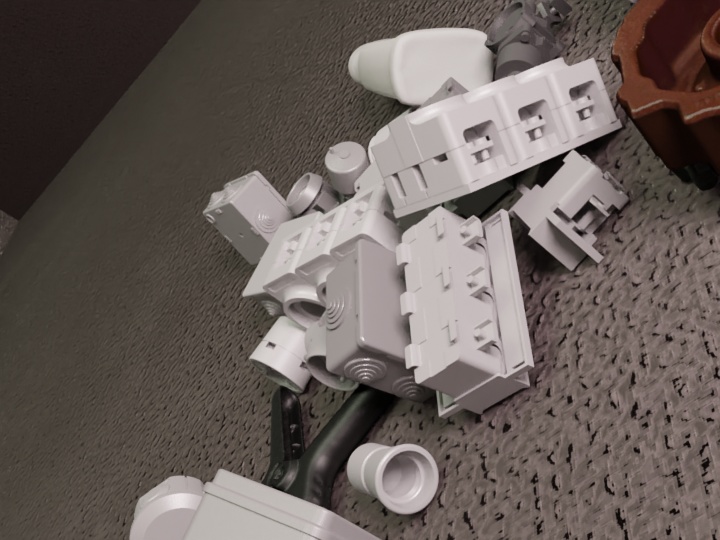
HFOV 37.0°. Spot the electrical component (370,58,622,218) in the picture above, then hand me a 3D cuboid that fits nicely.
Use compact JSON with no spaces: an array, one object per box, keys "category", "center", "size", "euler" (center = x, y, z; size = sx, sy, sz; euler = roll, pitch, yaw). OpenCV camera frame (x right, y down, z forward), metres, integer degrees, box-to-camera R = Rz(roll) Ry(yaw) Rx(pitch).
[{"category":"electrical component","center":[0.094,-0.097,0.752],"size":[0.150,0.061,0.089],"euler":[-24,5,-32]}]

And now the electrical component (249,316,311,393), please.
[{"category":"electrical component","center":[-0.061,0.073,0.940],"size":[0.047,0.055,0.055],"euler":[-58,22,-17]}]

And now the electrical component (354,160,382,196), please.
[{"category":"electrical component","center":[0.022,-0.071,0.993],"size":[0.081,0.042,0.063],"euler":[-46,22,19]}]

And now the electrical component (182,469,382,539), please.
[{"category":"electrical component","center":[-0.050,0.177,0.693],"size":[0.113,0.078,0.057],"euler":[10,68,42]}]

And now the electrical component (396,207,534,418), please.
[{"category":"electrical component","center":[0.065,0.023,0.701],"size":[0.079,0.063,0.121],"euler":[-37,42,37]}]

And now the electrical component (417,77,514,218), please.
[{"category":"electrical component","center":[0.084,-0.103,0.883],"size":[0.079,0.063,0.121],"euler":[-43,25,28]}]

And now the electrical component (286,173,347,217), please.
[{"category":"electrical component","center":[-0.042,-0.067,1.096],"size":[0.066,0.055,0.048],"euler":[-47,23,18]}]

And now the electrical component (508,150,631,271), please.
[{"category":"electrical component","center":[0.140,-0.042,0.711],"size":[0.063,0.042,0.081],"euler":[-47,23,9]}]

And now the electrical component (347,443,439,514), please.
[{"category":"electrical component","center":[0.018,0.134,0.708],"size":[0.044,0.044,0.065],"euler":[-61,18,-14]}]

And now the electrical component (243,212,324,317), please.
[{"category":"electrical component","center":[-0.060,-0.002,1.050],"size":[0.100,0.048,0.099],"euler":[-12,47,59]}]

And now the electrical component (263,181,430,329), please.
[{"category":"electrical component","center":[0.000,0.000,0.869],"size":[0.150,0.089,0.061],"euler":[-26,35,50]}]

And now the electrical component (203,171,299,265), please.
[{"category":"electrical component","center":[-0.115,-0.054,1.174],"size":[0.048,0.099,0.100],"euler":[-50,18,-24]}]

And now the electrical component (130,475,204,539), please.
[{"category":"electrical component","center":[-0.148,0.212,0.882],"size":[0.080,0.080,0.051],"euler":[-54,16,3]}]

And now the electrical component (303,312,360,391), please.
[{"category":"electrical component","center":[-0.016,0.052,0.818],"size":[0.079,0.043,0.077],"euler":[-24,31,49]}]

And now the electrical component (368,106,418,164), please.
[{"category":"electrical component","center":[0.037,-0.121,1.029],"size":[0.081,0.043,0.043],"euler":[-30,32,47]}]

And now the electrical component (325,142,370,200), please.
[{"category":"electrical component","center":[-0.008,-0.089,1.045],"size":[0.040,0.078,0.040],"euler":[-7,53,10]}]

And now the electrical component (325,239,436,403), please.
[{"category":"electrical component","center":[0.022,0.038,0.755],"size":[0.048,0.100,0.099],"euler":[-41,37,40]}]

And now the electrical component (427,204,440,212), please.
[{"category":"electrical component","center":[0.041,-0.032,0.898],"size":[0.078,0.040,0.040],"euler":[-29,34,48]}]

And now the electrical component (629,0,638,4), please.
[{"category":"electrical component","center":[0.207,-0.264,0.828],"size":[0.062,0.089,0.150],"euler":[-44,24,25]}]
